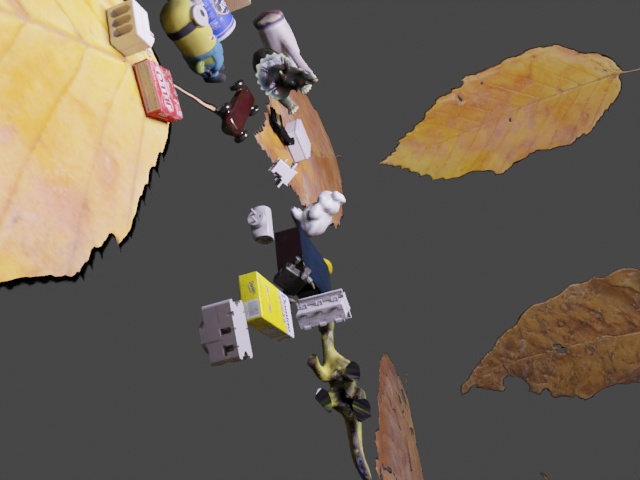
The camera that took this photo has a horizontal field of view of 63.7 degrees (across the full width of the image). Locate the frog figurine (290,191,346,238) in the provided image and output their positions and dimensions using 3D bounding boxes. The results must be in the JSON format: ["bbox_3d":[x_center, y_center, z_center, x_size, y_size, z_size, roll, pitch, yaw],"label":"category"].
[{"bbox_3d":[0.005,-0.076,1.503,0.136,0.159,0.124,44,33,-68],"label":"frog figurine"}]

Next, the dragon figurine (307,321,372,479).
[{"bbox_3d":[0.062,0.377,1.306,0.242,0.122,0.413,44,32,-82],"label":"dragon figurine"}]

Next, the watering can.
[{"bbox_3d":[-0.121,-0.655,1.724,0.220,0.104,0.353,62,-8,-32],"label":"watering can"}]
